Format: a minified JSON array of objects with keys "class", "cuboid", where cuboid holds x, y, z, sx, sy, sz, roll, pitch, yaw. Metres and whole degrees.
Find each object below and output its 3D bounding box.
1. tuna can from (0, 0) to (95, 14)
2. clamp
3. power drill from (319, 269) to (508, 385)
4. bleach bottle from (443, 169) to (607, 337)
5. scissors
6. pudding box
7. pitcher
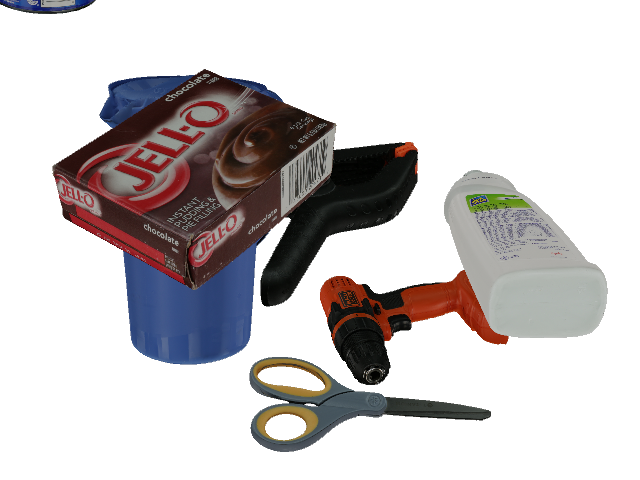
[{"class":"tuna can","cuboid":[-0.206,-0.201,0.792,0.086,0.034,0.086,6,36,-4]},{"class":"clamp","cuboid":[-0.017,-0.029,0.758,0.165,0.036,0.209,25,39,38]},{"class":"power drill","cuboid":[0.102,0.086,1.136,0.187,0.057,0.184,-5,28,-10]},{"class":"bleach bottle","cuboid":[0.174,-0.003,0.975,0.102,0.068,0.251,-1,27,-4]},{"class":"scissors","cuboid":[0.031,0.148,0.871,0.202,0.096,0.016,16,-41,12]},{"class":"pudding box","cuboid":[-0.060,-0.034,0.530,0.090,0.039,0.113,27,46,27]},{"class":"pitcher","cuboid":[-0.106,-0.023,0.939,0.149,0.243,0.145,1,17,0]}]
